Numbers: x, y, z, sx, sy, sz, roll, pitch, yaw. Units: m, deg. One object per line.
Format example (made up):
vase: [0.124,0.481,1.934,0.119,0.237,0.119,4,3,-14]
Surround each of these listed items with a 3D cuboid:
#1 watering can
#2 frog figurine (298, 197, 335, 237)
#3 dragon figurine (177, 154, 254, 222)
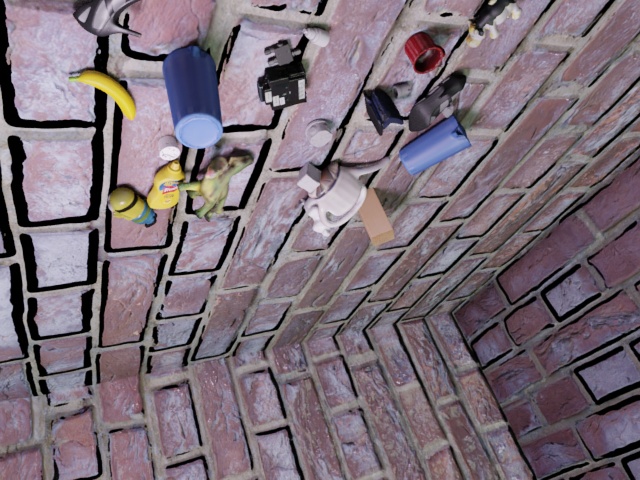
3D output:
watering can: [0.097,-0.208,1.870,0.221,0.105,0.347,35,91,-38]
frog figurine: [0.006,-0.098,1.943,0.121,0.162,0.136,-36,147,20]
dragon figurine: [-0.302,-0.178,1.643,0.242,0.123,0.409,-37,175,4]
